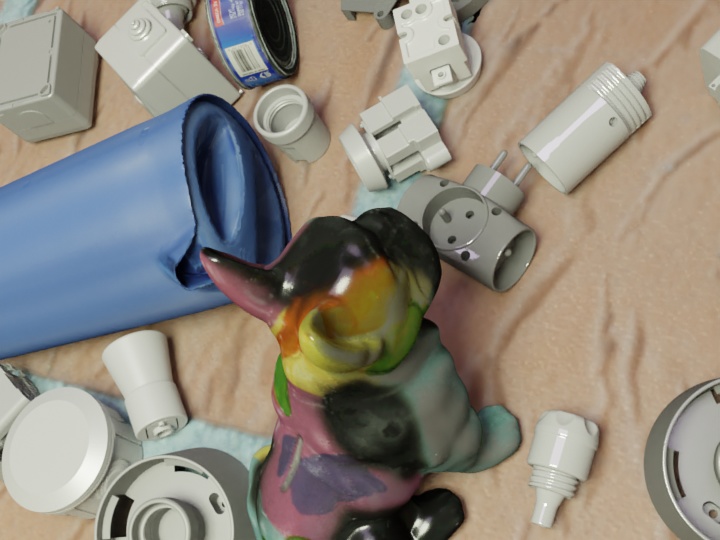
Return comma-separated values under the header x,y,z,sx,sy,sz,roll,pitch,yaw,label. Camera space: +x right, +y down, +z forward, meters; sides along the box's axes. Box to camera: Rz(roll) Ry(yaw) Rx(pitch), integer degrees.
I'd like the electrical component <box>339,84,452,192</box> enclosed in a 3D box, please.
x,y,z,sx,sy,sz,roll,pitch,yaw,label
0.020,-0.082,0.697,0.055,0.048,0.066,-30,60,1,electrical component

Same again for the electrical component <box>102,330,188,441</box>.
x,y,z,sx,sy,sz,roll,pitch,yaw,label
-0.138,0.078,0.701,0.044,0.044,0.065,-30,64,10,electrical component

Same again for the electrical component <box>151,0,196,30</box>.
x,y,z,sx,sy,sz,roll,pitch,yaw,label
-0.147,-0.205,0.825,0.048,0.048,0.062,-17,69,16,electrical component

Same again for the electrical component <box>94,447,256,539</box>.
x,y,z,sx,sy,sz,roll,pitch,yaw,label
-0.110,0.157,0.654,0.099,0.064,0.099,-3,79,15,electrical component

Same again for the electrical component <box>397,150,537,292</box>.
x,y,z,sx,sy,sz,roll,pitch,yaw,label
0.074,-0.038,0.654,0.077,0.044,0.079,32,83,31,electrical component

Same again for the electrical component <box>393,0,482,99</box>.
x,y,z,sx,sy,sz,roll,pitch,yaw,label
0.052,-0.143,0.703,0.048,0.055,0.066,-18,62,16,electrical component

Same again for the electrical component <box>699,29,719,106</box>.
x,y,z,sx,sy,sz,roll,pitch,yaw,label
0.241,-0.105,0.606,0.055,0.050,0.089,-45,58,-1,electrical component

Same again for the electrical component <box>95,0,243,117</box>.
x,y,z,sx,sy,sz,roll,pitch,yaw,label
-0.141,-0.143,0.764,0.061,0.096,0.061,-45,58,2,electrical component

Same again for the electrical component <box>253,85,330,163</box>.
x,y,z,sx,sy,sz,roll,pitch,yaw,label
-0.045,-0.097,0.731,0.040,0.046,0.040,-9,65,20,electrical component

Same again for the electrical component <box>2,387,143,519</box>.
x,y,z,sx,sy,sz,roll,pitch,yaw,label
-0.186,0.120,0.697,0.080,0.051,0.080,-9,65,20,electrical component

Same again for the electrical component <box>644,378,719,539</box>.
x,y,z,sx,sy,sz,roll,pitch,yaw,label
0.196,0.099,0.544,0.099,0.064,0.099,-3,76,11,electrical component

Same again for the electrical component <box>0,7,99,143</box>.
x,y,z,sx,sy,sz,roll,pitch,yaw,label
-0.242,-0.154,0.834,0.062,0.061,0.096,-10,65,20,electrical component

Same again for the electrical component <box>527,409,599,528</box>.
x,y,z,sx,sy,sz,roll,pitch,yaw,label
0.107,0.109,0.583,0.035,0.035,0.061,12,76,28,electrical component

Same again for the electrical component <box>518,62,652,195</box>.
x,y,z,sx,sy,sz,roll,pitch,yaw,label
0.140,-0.089,0.648,0.081,0.043,0.043,-43,58,2,electrical component

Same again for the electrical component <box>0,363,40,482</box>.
x,y,z,sx,sy,sz,roll,pitch,yaw,label
-0.248,0.103,0.737,0.063,0.042,0.081,-48,59,-3,electrical component

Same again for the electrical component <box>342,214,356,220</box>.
x,y,z,sx,sy,sz,roll,pitch,yaw,label
0.000,0.000,0.671,0.055,0.048,0.066,15,75,36,electrical component
